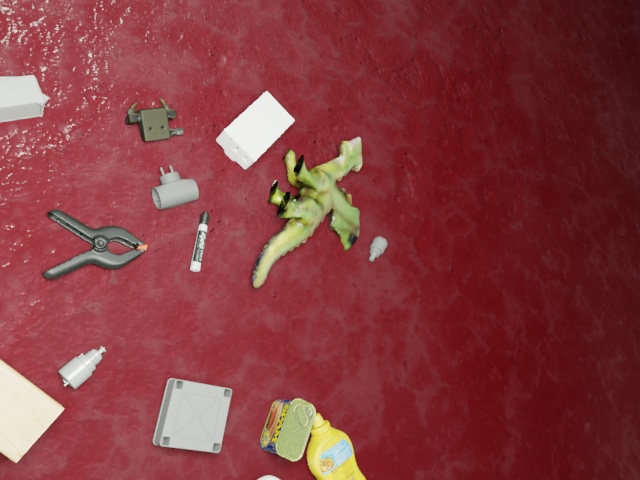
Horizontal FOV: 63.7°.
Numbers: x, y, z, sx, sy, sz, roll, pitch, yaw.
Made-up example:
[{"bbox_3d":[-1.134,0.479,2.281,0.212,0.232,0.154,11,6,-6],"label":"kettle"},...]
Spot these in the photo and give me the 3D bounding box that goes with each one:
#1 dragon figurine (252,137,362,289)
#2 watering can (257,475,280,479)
[{"bbox_3d":[0.003,-0.057,1.129,0.240,0.122,0.416,27,71,-31],"label":"dragon figurine"},{"bbox_3d":[-0.048,0.564,0.820,0.221,0.103,0.356,38,27,-34],"label":"watering can"}]
